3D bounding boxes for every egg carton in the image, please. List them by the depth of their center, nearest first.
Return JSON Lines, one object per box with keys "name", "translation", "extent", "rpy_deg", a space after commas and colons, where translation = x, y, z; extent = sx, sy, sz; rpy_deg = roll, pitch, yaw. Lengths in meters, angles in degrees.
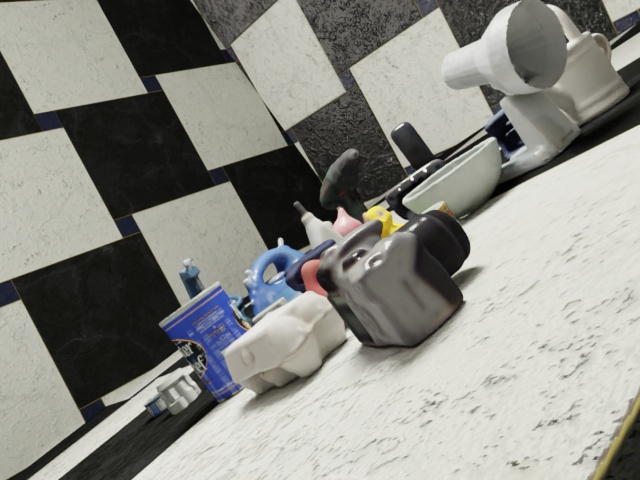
{"name": "egg carton", "translation": [-0.042, 0.121, 0.657], "extent": [0.150, 0.069, 0.107], "rpy_deg": [-34, 3, 46]}

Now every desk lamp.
{"name": "desk lamp", "translation": [0.279, -0.211, 0.832], "extent": [0.118, 0.213, 0.203], "rpy_deg": [-37, 3, -24]}

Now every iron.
{"name": "iron", "translation": [-0.096, 0.090, 1.226], "extent": [0.118, 0.141, 0.259], "rpy_deg": [-35, 3, 31]}

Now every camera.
{"name": "camera", "translation": [0.075, 0.021, 0.533], "extent": [0.137, 0.101, 0.143], "rpy_deg": [-37, 2, -17]}

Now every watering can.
{"name": "watering can", "translation": [0.387, -0.281, 0.908], "extent": [0.173, 0.194, 0.100], "rpy_deg": [-38, 3, -36]}

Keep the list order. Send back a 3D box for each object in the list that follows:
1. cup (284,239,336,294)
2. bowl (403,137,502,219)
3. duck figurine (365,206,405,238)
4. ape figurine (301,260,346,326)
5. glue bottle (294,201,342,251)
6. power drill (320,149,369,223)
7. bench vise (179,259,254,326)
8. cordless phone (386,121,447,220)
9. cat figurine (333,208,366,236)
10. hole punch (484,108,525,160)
{"name": "cup", "translation": [0.003, 0.064, 0.835], "extent": [0.091, 0.095, 0.118], "rpy_deg": [-35, 3, 33]}
{"name": "bowl", "translation": [0.213, -0.079, 0.872], "extent": [0.167, 0.075, 0.167], "rpy_deg": [-36, 2, 2]}
{"name": "duck figurine", "translation": [0.117, -0.022, 1.021], "extent": [0.077, 0.086, 0.105], "rpy_deg": [-35, 2, 20]}
{"name": "ape figurine", "translation": [0.012, 0.064, 0.722], "extent": [0.076, 0.092, 0.078], "rpy_deg": [-36, 2, 6]}
{"name": "glue bottle", "translation": [0.009, 0.004, 0.995], "extent": [0.078, 0.173, 0.037], "rpy_deg": [-38, 3, -42]}
{"name": "power drill", "translation": [0.086, -0.089, 1.323], "extent": [0.076, 0.208, 0.229], "rpy_deg": [-37, 3, -26]}
{"name": "bench vise", "translation": [-0.252, 0.155, 1.238], "extent": [0.207, 0.220, 0.122], "rpy_deg": [-34, 3, 35]}
{"name": "cordless phone", "translation": [0.187, -0.143, 1.209], "extent": [0.147, 0.185, 0.094], "rpy_deg": [-36, 3, 11]}
{"name": "cat figurine", "translation": [0.072, -0.013, 1.117], "extent": [0.067, 0.118, 0.127], "rpy_deg": [-38, 3, -32]}
{"name": "hole punch", "translation": [0.369, -0.212, 1.068], "extent": [0.108, 0.091, 0.101], "rpy_deg": [-35, 3, 25]}
